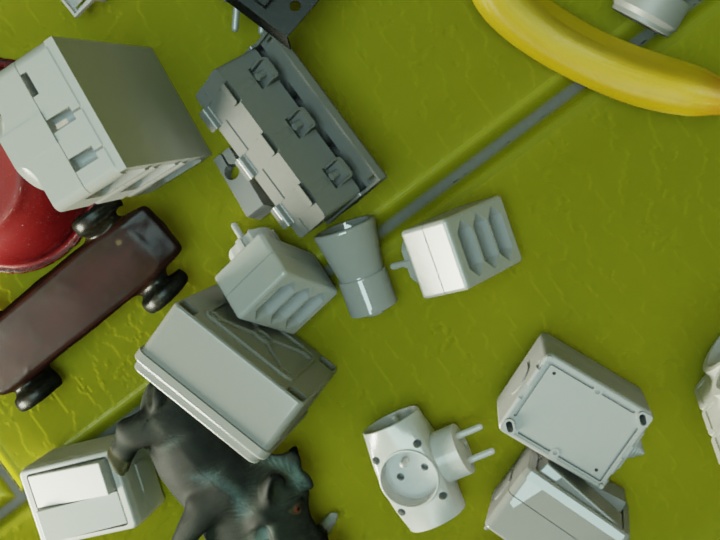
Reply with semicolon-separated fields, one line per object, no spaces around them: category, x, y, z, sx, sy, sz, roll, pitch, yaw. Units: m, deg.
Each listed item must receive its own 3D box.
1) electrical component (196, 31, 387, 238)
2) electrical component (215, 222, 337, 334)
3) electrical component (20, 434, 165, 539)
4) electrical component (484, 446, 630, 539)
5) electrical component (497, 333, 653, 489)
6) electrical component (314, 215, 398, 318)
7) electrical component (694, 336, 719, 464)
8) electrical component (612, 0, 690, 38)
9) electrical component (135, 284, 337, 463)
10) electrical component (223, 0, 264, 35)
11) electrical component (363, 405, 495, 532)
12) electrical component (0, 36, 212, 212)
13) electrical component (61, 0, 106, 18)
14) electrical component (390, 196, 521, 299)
electrical component;-0.048;-0.088;0.715;0.121;0.063;0.079;53;146;0
electrical component;-0.066;-0.003;0.744;0.047;0.066;0.076;-43;59;16
electrical component;-0.206;0.164;0.802;0.096;0.061;0.061;-15;96;15
electrical component;0.141;0.166;0.724;0.096;0.062;0.061;34;105;5
electrical component;0.146;0.094;0.714;0.096;0.061;0.061;31;105;-2
electrical component;0.000;0.000;0.738;0.044;0.044;0.065;-18;100;15
electrical component;0.251;0.070;0.636;0.062;0.150;0.089;36;105;3
electrical component;0.187;-0.177;0.663;0.045;0.045;0.055;30;105;6
electrical component;-0.082;0.066;0.733;0.109;0.109;0.056;38;103;4
electrical component;-0.071;-0.194;0.714;0.138;0.052;0.073;8;101;11
electrical component;0.054;0.131;0.746;0.079;0.044;0.077;-25;93;16
electrical component;-0.168;-0.094;0.703;0.062;0.150;0.089;-29;92;15
electrical component;-0.185;-0.215;0.731;0.081;0.064;0.042;-40;88;16
electrical component;0.054;-0.012;0.715;0.077;0.066;0.047;-15;97;44
